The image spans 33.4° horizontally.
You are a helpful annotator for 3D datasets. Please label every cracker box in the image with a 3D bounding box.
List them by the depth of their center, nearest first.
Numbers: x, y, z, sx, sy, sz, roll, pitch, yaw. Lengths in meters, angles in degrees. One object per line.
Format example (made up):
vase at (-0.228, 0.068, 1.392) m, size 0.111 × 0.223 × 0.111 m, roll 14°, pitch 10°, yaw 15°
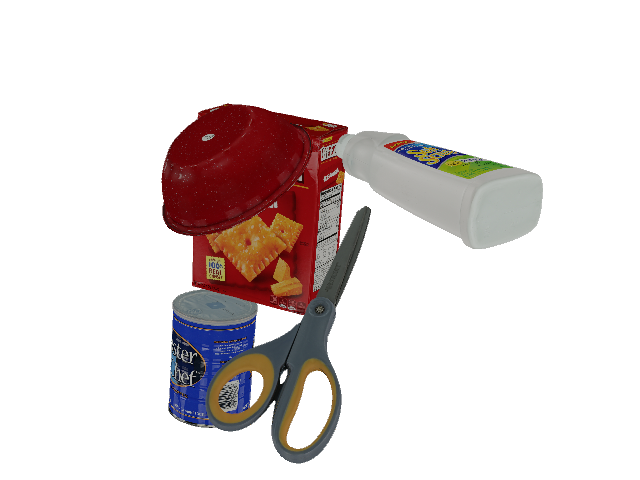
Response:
cracker box at (-0.062, -0.035, 1.218) m, size 0.164 × 0.214 × 0.072 m, roll 14°, pitch 22°, yaw 26°

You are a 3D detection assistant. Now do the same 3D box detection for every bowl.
bowl at (-0.091, -0.078, 1.002) m, size 0.162 × 0.055 × 0.162 m, roll -21°, pitch 34°, yaw 15°

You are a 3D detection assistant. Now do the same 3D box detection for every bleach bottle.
bleach bottle at (0.098, -0.064, 1.072) m, size 0.102 × 0.068 × 0.251 m, roll -14°, pitch 26°, yaw -36°

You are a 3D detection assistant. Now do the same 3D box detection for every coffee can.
coffee can at (-0.132, 0.142, 1.303) m, size 0.103 × 0.140 × 0.103 m, roll 4°, pitch 18°, yaw -2°

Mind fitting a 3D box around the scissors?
scissors at (-0.020, 0.055, 0.711) m, size 0.096 × 0.201 × 0.016 m, roll -1°, pitch -39°, yaw 9°
